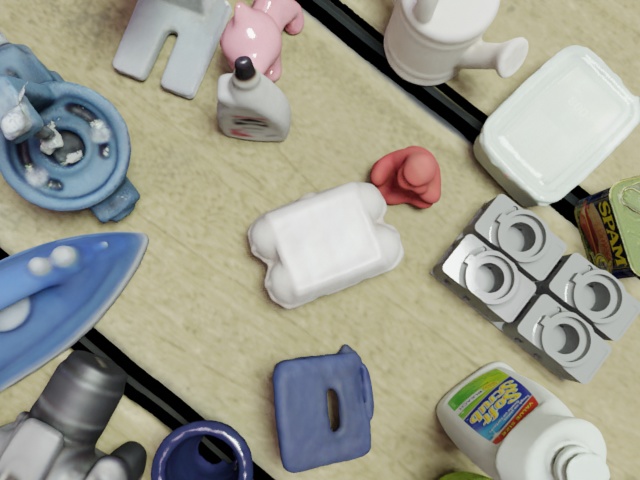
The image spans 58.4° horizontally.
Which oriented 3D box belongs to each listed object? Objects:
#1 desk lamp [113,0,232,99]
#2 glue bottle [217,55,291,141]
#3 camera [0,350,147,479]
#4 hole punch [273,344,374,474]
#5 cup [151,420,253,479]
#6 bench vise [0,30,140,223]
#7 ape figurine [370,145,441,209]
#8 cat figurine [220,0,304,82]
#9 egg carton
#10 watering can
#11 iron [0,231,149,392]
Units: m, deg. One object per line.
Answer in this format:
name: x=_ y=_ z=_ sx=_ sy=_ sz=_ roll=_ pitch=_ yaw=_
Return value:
desk lamp: x=-0.144 y=-0.277 z=0.555 sx=0.118 sy=0.213 sz=0.203 roll=19 pitch=82 yaw=1
glue bottle: x=-0.068 y=-0.139 z=0.561 sx=0.078 sy=0.173 sz=0.037 roll=1 pitch=83 yaw=-2
camera: x=-0.234 y=0.187 z=0.550 sx=0.143 sy=0.101 sz=0.137 roll=28 pitch=83 yaw=2
hole punch: x=0.004 y=0.164 z=0.567 sx=0.101 sy=0.091 sz=0.109 roll=-6 pitch=83 yaw=-3
cup: x=-0.099 y=0.225 z=0.553 sx=0.092 sy=0.095 sz=0.118 roll=-36 pitch=85 yaw=-6
bench vise: x=-0.271 y=-0.112 z=0.526 sx=0.207 sy=0.219 sz=0.121 roll=36 pitch=83 yaw=3
ape figurine: x=0.096 y=-0.068 z=0.599 sx=0.078 sy=0.092 sz=0.076 roll=43 pitch=83 yaw=4
cat figurine: x=-0.064 y=-0.223 z=0.599 sx=0.067 sy=0.117 sz=0.128 roll=19 pitch=82 yaw=1
egg carton: x=0.005 y=0.002 z=0.598 sx=0.150 sy=0.069 sz=0.107 roll=-22 pitch=84 yaw=-5
watering can: x=0.133 y=-0.234 z=0.570 sx=0.173 sy=0.194 sz=0.101 roll=27 pitch=83 yaw=2
iron: x=-0.293 y=0.057 z=0.543 sx=0.258 sy=0.141 sz=0.118 roll=-34 pitch=85 yaw=-6
